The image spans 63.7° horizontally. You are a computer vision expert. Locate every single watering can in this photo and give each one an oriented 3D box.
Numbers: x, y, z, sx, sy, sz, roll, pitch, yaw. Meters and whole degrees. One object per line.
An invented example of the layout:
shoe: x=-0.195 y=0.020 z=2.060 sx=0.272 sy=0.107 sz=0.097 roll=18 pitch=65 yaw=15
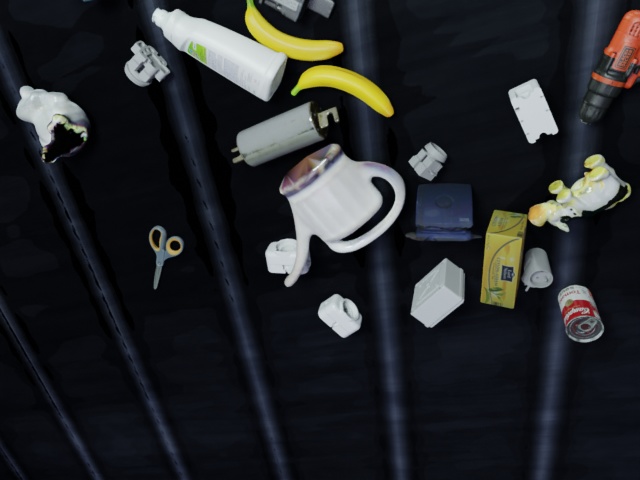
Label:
watering can: x=0.003 y=-0.053 z=1.049 sx=0.344 sy=0.222 sz=0.106 roll=-36 pitch=17 yaw=18

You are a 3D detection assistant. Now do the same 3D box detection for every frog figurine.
frog figurine: x=-0.572 y=-0.257 z=1.104 sx=0.124 sy=0.134 sz=0.162 roll=-22 pitch=56 yaw=-35
